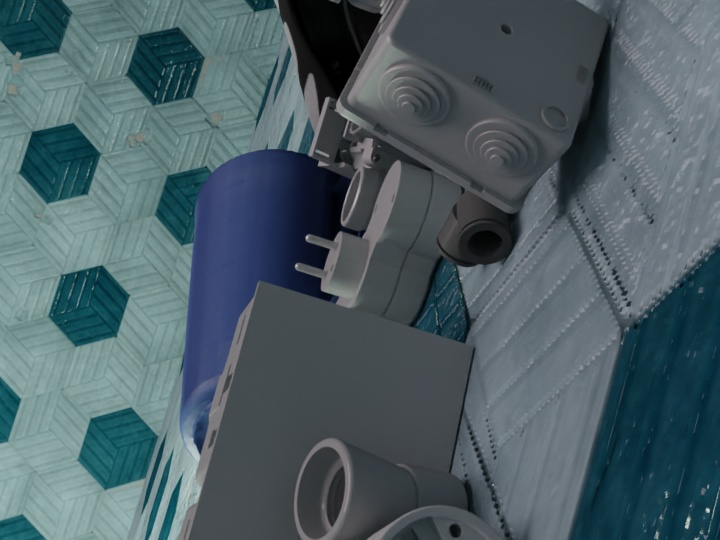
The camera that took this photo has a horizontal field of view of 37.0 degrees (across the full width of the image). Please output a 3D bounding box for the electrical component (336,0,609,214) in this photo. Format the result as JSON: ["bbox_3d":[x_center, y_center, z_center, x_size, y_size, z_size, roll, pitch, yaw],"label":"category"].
[{"bbox_3d":[0.050,-0.086,0.449,0.048,0.100,0.099,-50,13,53],"label":"electrical component"}]

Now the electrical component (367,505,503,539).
[{"bbox_3d":[0.023,0.115,0.389,0.047,0.055,0.055,126,159,-68],"label":"electrical component"}]

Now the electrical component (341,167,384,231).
[{"bbox_3d":[0.016,-0.040,0.686,0.040,0.046,0.040,-162,90,-79],"label":"electrical component"}]

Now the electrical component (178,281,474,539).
[{"bbox_3d":[-0.025,0.113,0.490,0.060,0.105,0.186,135,151,-67],"label":"electrical component"}]

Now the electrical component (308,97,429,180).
[{"bbox_3d":[0.012,-0.081,0.715,0.064,0.081,0.042,7,79,56],"label":"electrical component"}]

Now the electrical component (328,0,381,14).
[{"bbox_3d":[0.011,-0.213,0.723,0.080,0.051,0.080,-162,90,-79],"label":"electrical component"}]

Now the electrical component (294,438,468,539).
[{"bbox_3d":[0.011,0.096,0.443,0.044,0.065,0.044,-34,48,48],"label":"electrical component"}]

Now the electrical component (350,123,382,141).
[{"bbox_3d":[0.040,-0.118,0.640,0.099,0.064,0.099,-163,90,-79],"label":"electrical component"}]

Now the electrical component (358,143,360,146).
[{"bbox_3d":[0.021,-0.109,0.776,0.062,0.043,0.043,127,158,-56],"label":"electrical component"}]

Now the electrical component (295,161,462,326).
[{"bbox_3d":[0.000,0.000,0.629,0.052,0.074,0.138,-99,28,-67],"label":"electrical component"}]
